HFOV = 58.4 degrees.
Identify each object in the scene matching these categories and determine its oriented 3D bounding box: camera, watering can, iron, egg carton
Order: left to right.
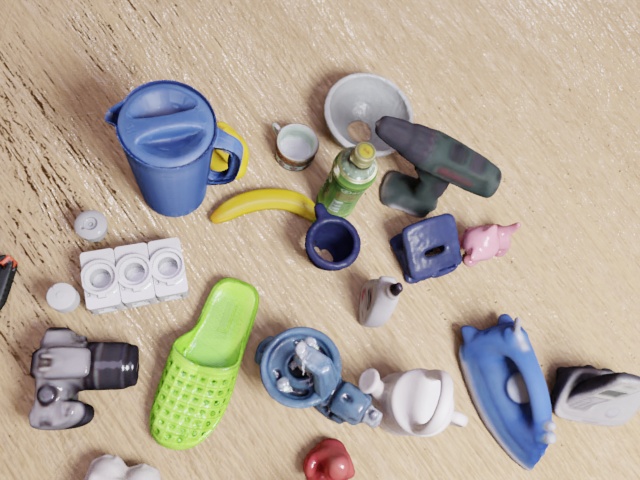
[{"bbox_3d":[-0.335,0.198,0.825,0.137,0.100,0.143,1,73,-11],"label":"camera"},{"bbox_3d":[-0.289,0.382,0.794,0.107,0.069,0.150,18,70,-6],"label":"egg carton"},{"bbox_3d":[0.142,0.244,0.861,0.173,0.194,0.101,2,73,-11],"label":"watering can"},{"bbox_3d":[0.327,0.247,0.927,0.119,0.141,0.258,-14,77,-15],"label":"iron"}]

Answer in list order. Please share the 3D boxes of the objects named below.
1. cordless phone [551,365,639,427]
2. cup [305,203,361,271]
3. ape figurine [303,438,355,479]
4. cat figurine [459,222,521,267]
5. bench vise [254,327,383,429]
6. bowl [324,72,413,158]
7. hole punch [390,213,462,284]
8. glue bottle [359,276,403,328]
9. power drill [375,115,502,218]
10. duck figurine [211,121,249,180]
[{"bbox_3d":[0.483,0.252,0.935,0.148,0.185,0.094,9,71,-9],"label":"cordless phone"},{"bbox_3d":[0.009,0.003,0.960,0.092,0.095,0.118,-18,77,-16],"label":"cup"},{"bbox_3d":[0.019,0.339,0.860,0.078,0.092,0.076,27,70,-2],"label":"ape figurine"},{"bbox_3d":[0.296,0.000,1.009,0.128,0.117,0.067,-21,78,-17],"label":"cat figurine"},{"bbox_3d":[0.010,0.194,0.835,0.207,0.219,0.121,18,70,-6],"label":"bench vise"},{"bbox_3d":[0.082,-0.218,1.054,0.167,0.074,0.167,3,73,-11],"label":"bowl"},{"bbox_3d":[0.193,0.016,0.997,0.109,0.091,0.101,-18,78,-16],"label":"hole punch"},{"bbox_3d":[0.100,0.091,0.911,0.037,0.173,0.078,5,72,-10],"label":"glue bottle"},{"bbox_3d":[0.176,-0.116,0.971,0.230,0.208,0.076,18,70,-6],"label":"power drill"},{"bbox_3d":[-0.159,-0.163,0.981,0.078,0.086,0.104,-16,77,-16],"label":"duck figurine"}]
